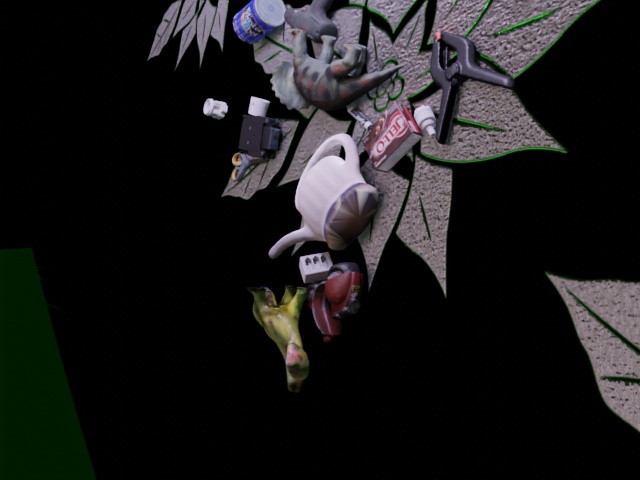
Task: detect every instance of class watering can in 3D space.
[{"bbox_3d":[0.003,-0.056,1.111,0.103,0.343,0.228,12,24,-37],"label":"watering can"}]

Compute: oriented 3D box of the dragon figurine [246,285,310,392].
[{"bbox_3d":[-0.089,0.220,1.156,0.122,0.244,0.408,-7,-4,-12],"label":"dragon figurine"}]
